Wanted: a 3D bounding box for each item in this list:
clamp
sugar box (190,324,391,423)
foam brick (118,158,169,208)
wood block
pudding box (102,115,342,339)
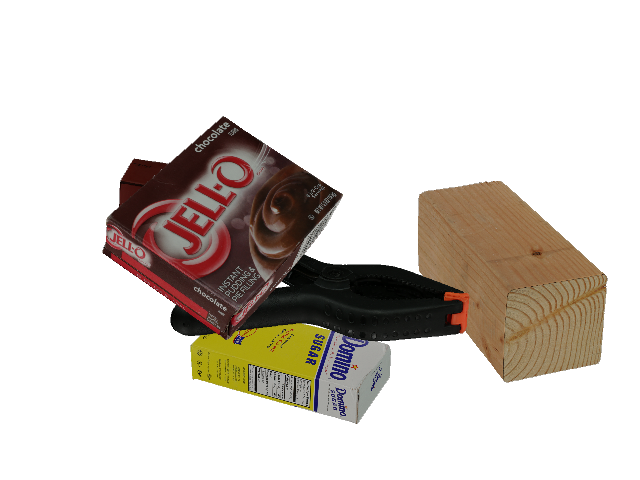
[{"bbox_3d":[0.007,0.037,0.812,0.210,0.036,0.164,4,23,6],"label":"clamp"},{"bbox_3d":[-0.028,0.117,1.037,0.176,0.048,0.093,9,26,21],"label":"sugar box"},{"bbox_3d":[-0.162,-0.045,1.090,0.078,0.051,0.053,9,31,3],"label":"foam brick"},{"bbox_3d":[0.165,0.029,0.965,0.090,0.090,0.206,-9,27,-12],"label":"wood block"},{"bbox_3d":[-0.055,-0.010,0.612,0.090,0.039,0.113,34,48,9],"label":"pudding box"}]
